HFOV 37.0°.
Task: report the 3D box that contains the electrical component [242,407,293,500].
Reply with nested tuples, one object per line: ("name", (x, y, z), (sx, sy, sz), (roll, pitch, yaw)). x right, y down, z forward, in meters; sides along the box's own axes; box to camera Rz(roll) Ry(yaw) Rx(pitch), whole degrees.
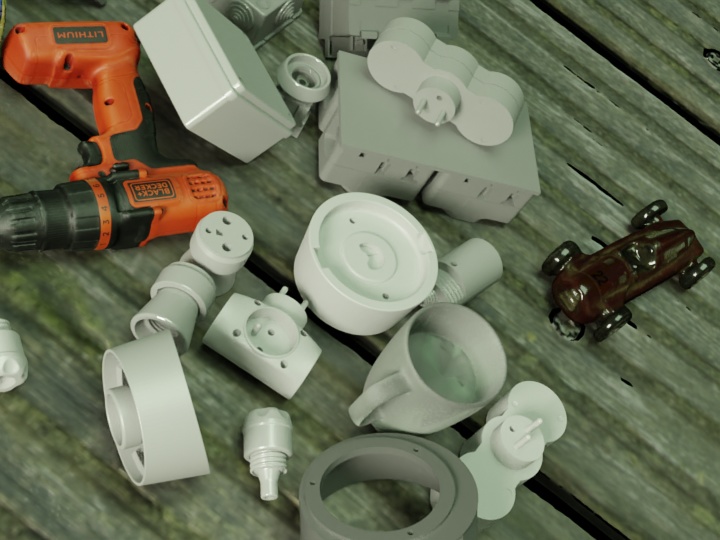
("electrical component", (-0.064, 0.128, 0.745), (0.035, 0.035, 0.061), (9, 58, -22))

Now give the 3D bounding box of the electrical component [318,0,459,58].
("electrical component", (0.029, -0.238, 1.013), (0.121, 0.063, 0.078), (-4, 101, -29))

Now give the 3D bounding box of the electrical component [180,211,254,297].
("electrical component", (-0.107, -0.012, 0.805), (0.045, 0.055, 0.045), (13, 54, -18))

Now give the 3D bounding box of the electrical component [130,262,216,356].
("electrical component", (-0.133, 0.028, 0.772), (0.045, 0.045, 0.055), (29, 50, -6))

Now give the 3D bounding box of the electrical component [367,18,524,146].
("electrical component", (0.068, -0.148, 0.906), (0.138, 0.052, 0.073), (31, 50, -5))

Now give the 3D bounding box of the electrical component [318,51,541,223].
("electrical component", (0.058, -0.113, 0.952), (0.186, 0.060, 0.105), (12, 54, -19))

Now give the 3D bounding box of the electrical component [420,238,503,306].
("electrical component", (0.077, 0.009, 0.890), (0.081, 0.043, 0.043), (-31, 76, -38))

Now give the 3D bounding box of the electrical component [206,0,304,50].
("electrical component", (-0.102, -0.258, 0.978), (0.100, 0.048, 0.099), (39, 50, 2))

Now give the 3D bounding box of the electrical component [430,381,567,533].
("electrical component", (0.113, 0.133, 0.804), (0.052, 0.073, 0.138), (42, 50, 5))

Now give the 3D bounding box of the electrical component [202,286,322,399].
("electrical component", (-0.064, 0.044, 0.796), (0.077, 0.044, 0.079), (34, 49, -2))

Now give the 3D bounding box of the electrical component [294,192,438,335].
("electrical component", (0.000, 0.000, 0.847), (0.108, 0.060, 0.108), (13, 54, -18))

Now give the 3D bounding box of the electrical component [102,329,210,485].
("electrical component", (-0.130, 0.090, 0.700), (0.064, 0.099, 0.099), (-12, 65, -26))

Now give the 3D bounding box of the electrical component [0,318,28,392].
("electrical component", (-0.242, 0.048, 0.710), (0.035, 0.035, 0.061), (-7, 60, -30))

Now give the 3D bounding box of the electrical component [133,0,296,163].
("electrical component", (-0.115, -0.154, 0.863), (0.108, 0.056, 0.109), (61, 13, 19))

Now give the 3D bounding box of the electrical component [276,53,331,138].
("electrical component", (-0.054, -0.153, 0.926), (0.048, 0.055, 0.066), (28, 50, -7))
